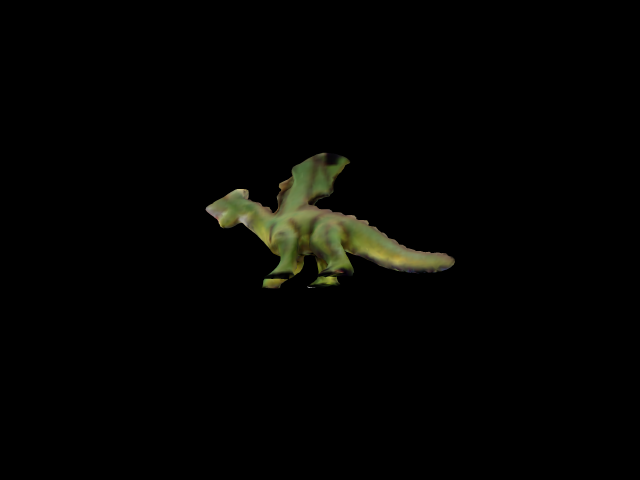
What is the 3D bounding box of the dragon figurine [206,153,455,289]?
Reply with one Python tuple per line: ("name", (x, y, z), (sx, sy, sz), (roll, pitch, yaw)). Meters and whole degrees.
("dragon figurine", (0.003, -0.043, 0.850), (0.409, 0.247, 0.120), (-5, -23, 14))
